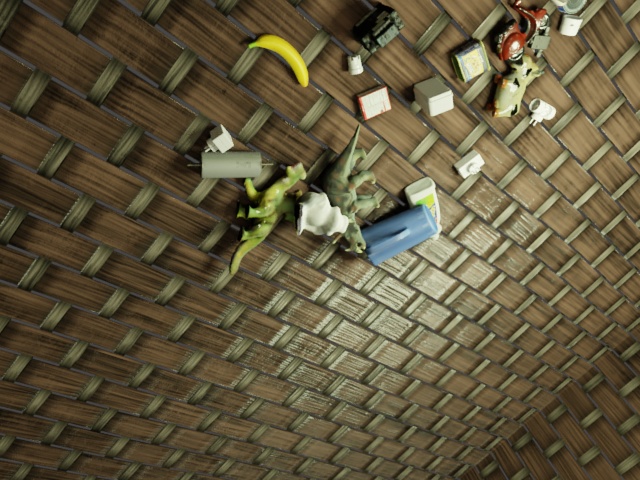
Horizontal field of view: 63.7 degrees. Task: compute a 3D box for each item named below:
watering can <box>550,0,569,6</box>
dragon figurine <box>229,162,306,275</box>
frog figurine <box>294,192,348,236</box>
[{"bbox_3d":[0.667,-0.792,1.388,0.344,0.223,0.106,42,13,-22],"label":"watering can"},{"bbox_3d":[-0.140,-0.067,1.591,0.243,0.402,0.124,-1,35,-29],"label":"dragon figurine"},{"bbox_3d":[0.005,-0.078,1.553,0.159,0.135,0.124,-1,22,-14],"label":"frog figurine"}]
